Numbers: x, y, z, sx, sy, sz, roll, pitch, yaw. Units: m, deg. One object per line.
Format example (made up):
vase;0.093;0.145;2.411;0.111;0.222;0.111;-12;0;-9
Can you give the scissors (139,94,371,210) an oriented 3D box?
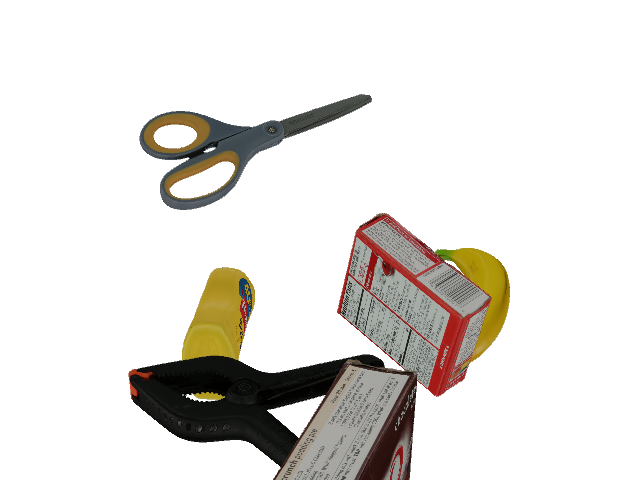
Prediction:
scissors;-0.059;-0.094;0.854;0.201;0.096;0.016;-39;-18;-29

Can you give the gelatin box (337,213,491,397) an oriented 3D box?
gelatin box;0.054;0.038;0.635;0.030;0.073;0.089;-29;56;-33

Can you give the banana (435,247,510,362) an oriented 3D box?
banana;0.149;0.057;1.023;0.070;0.037;0.197;-24;24;16

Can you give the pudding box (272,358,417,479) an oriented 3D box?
pudding box;0.009;0.119;0.463;0.039;0.090;0.113;10;29;15

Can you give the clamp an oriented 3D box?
clamp;-0.054;0.130;0.880;0.210;0.036;0.164;11;31;18

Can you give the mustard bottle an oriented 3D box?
mustard bottle;-0.107;0.085;1.178;0.058;0.096;0.191;1;27;4
